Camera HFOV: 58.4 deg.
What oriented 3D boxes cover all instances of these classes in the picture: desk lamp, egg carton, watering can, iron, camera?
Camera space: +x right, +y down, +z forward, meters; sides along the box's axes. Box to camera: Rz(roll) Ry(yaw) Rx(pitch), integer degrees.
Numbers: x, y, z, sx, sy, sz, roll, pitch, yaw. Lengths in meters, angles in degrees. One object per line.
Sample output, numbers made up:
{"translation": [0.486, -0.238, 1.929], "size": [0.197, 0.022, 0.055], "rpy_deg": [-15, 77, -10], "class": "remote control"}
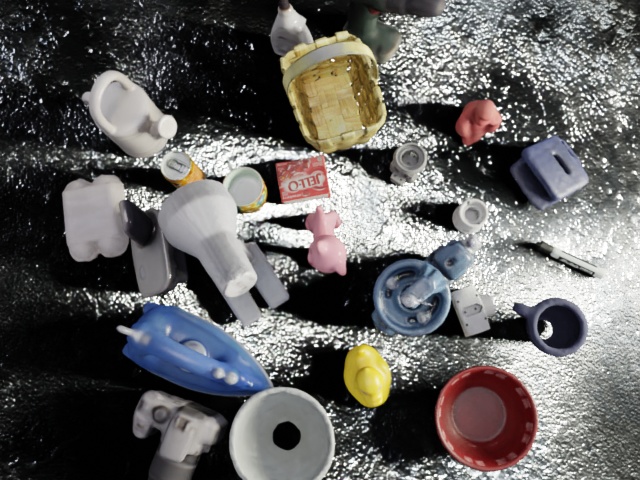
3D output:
{"translation": [-0.147, 0.024, 0.912], "size": [0.118, 0.213, 0.203], "rpy_deg": [-35, 80, -3], "class": "desk lamp"}
{"translation": [-0.392, -0.039, 1.008], "size": [0.107, 0.069, 0.150], "rpy_deg": [-11, 79, 1], "class": "egg carton"}
{"translation": [-0.326, -0.217, 0.974], "size": [0.172, 0.194, 0.101], "rpy_deg": [1, 80, 3], "class": "watering can"}
{"translation": [-0.199, 0.190, 0.921], "size": [0.258, 0.141, 0.119], "rpy_deg": [23, 82, 7], "class": "iron"}
{"translation": [-0.240, 0.328, 0.918], "size": [0.143, 0.101, 0.137], "rpy_deg": [20, 81, 6], "class": "camera"}

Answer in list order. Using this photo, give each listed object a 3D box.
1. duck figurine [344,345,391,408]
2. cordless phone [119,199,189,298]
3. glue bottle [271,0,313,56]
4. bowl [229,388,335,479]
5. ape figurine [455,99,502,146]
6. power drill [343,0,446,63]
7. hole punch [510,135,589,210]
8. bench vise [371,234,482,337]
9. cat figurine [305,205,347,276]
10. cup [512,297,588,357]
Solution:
{"translation": [0.077, 0.222, 0.929], "size": [0.077, 0.086, 0.104], "rpy_deg": [-16, 79, 0], "class": "duck figurine"}
{"translation": [-0.288, 0.014, 0.935], "size": [0.094, 0.185, 0.147], "rpy_deg": [-16, 79, 0], "class": "cordless phone"}
{"translation": [-0.053, -0.373, 0.999], "size": [0.078, 0.173, 0.037], "rpy_deg": [19, 81, 6], "class": "glue bottle"}
{"translation": [-0.058, 0.320, 0.924], "size": [0.167, 0.075, 0.167], "rpy_deg": [0, 80, 3], "class": "bowl"}
{"translation": [0.279, -0.214, 0.995], "size": [0.077, 0.092, 0.076], "rpy_deg": [6, 80, 4], "class": "ape figurine"}
{"translation": [0.098, -0.394, 0.978], "size": [0.229, 0.208, 0.076], "rpy_deg": [28, 82, 8], "class": "power drill"}
{"translation": [0.394, -0.122, 0.974], "size": [0.101, 0.091, 0.108], "rpy_deg": [-32, 80, -3], "class": "hole punch"}
{"translation": [0.161, 0.056, 0.887], "size": [0.121, 0.220, 0.207], "rpy_deg": [30, 83, 8], "class": "bench vise"}
{"translation": [0.009, 0.003, 0.956], "size": [0.067, 0.118, 0.128], "rpy_deg": [-10, 79, 1], "class": "cat figurine"}
{"translation": [0.358, 0.136, 0.927], "size": [0.117, 0.095, 0.092], "rpy_deg": [26, 82, 7], "class": "cup"}
